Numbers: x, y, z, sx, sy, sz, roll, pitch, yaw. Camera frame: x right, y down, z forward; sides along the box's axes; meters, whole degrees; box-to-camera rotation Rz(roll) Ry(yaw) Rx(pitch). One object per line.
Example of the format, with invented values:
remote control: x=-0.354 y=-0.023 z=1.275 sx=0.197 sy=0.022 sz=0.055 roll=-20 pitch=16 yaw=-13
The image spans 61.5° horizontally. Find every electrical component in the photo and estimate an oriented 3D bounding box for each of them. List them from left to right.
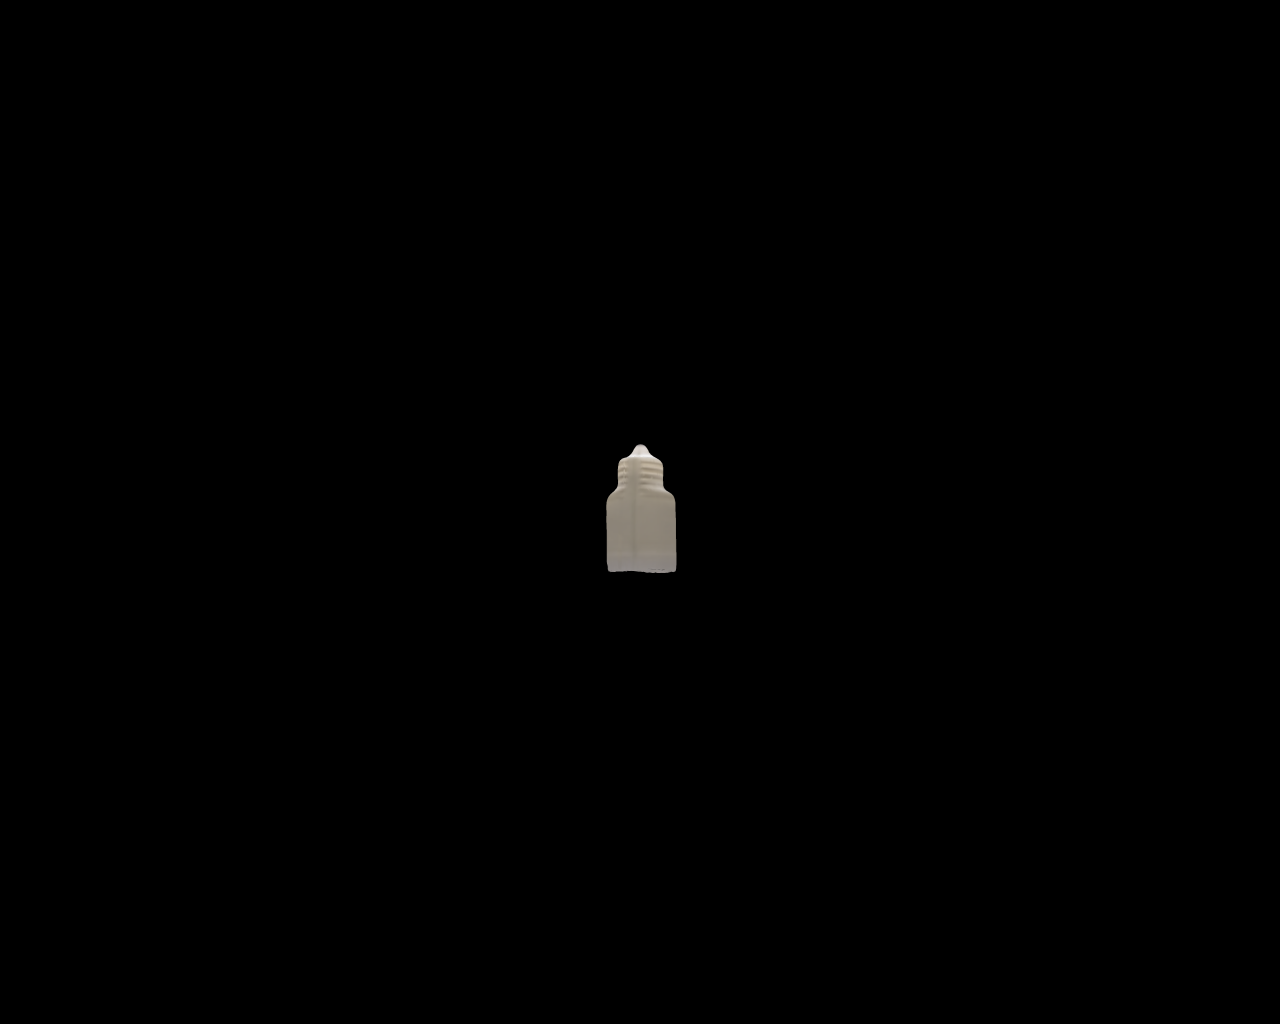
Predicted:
electrical component: x=0.001 y=-0.003 z=0.650 sx=0.043 sy=0.081 sz=0.043 roll=0 pitch=-4 yaw=0
